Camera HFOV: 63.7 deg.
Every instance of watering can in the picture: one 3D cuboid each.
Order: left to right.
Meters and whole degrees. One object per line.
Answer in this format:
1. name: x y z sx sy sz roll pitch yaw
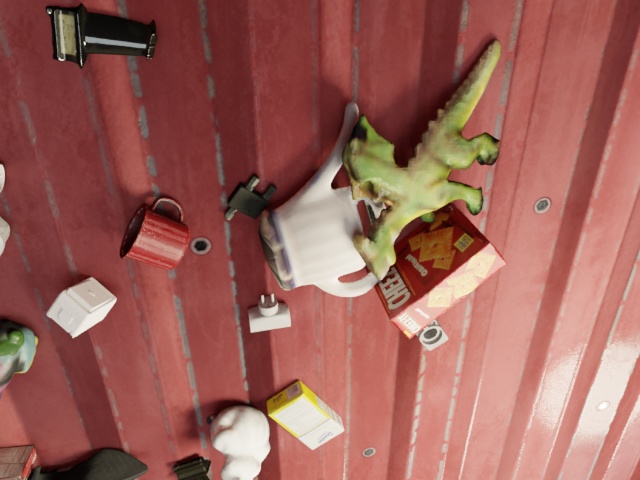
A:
1. watering can: 0.003 -0.044 0.872 0.225 0.341 0.105 -16 24 -7

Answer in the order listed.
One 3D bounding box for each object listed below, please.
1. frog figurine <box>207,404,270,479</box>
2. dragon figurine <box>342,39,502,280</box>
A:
1. frog figurine: -0.164 0.429 1.066 0.135 0.122 0.163 45 11 -32
2. dragon figurine: 0.150 -0.135 0.819 0.243 0.407 0.123 5 12 -32
